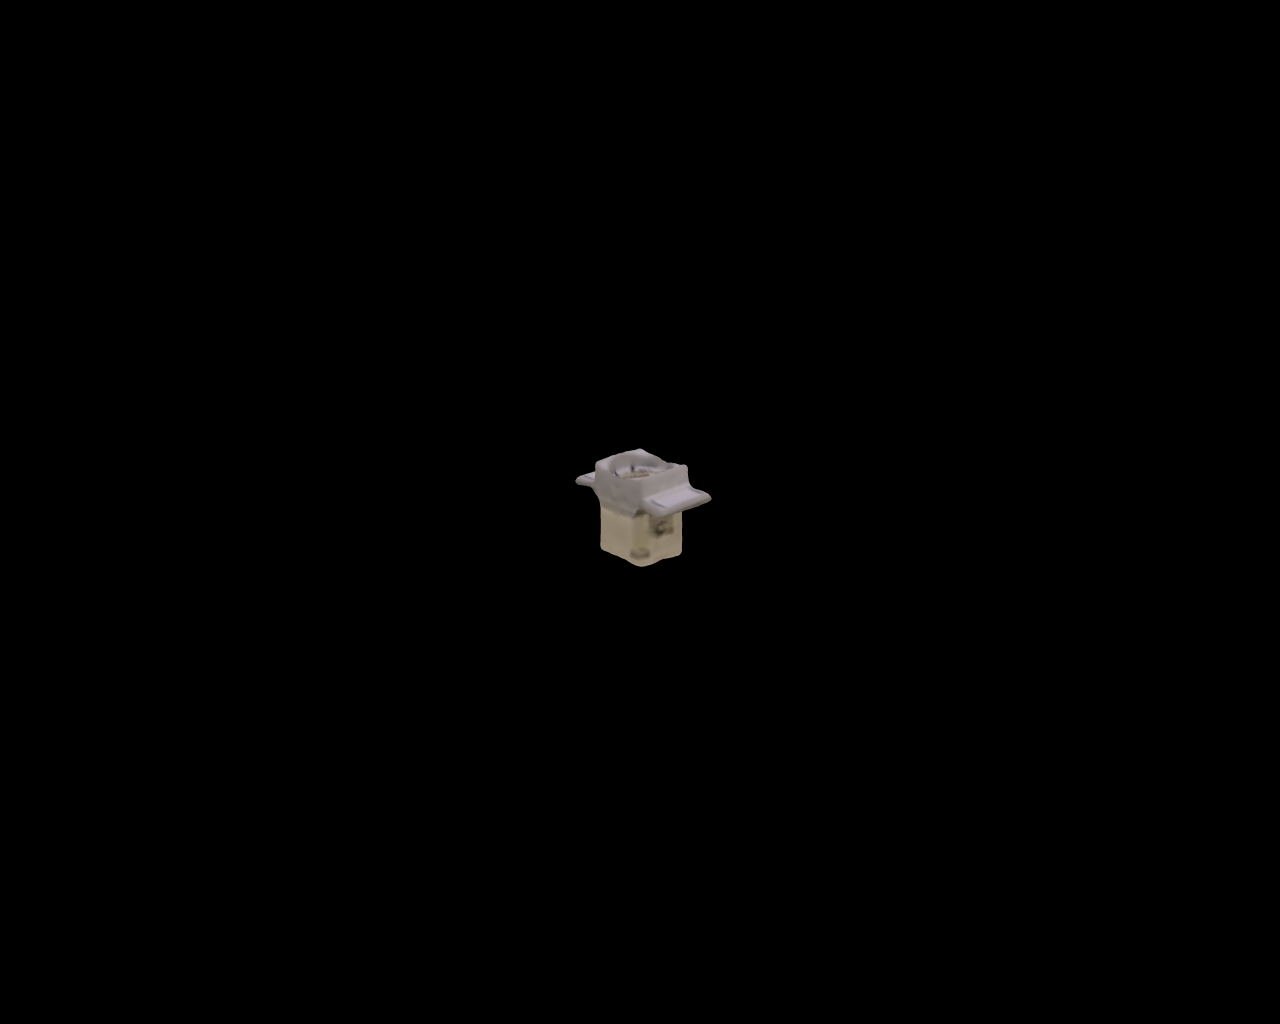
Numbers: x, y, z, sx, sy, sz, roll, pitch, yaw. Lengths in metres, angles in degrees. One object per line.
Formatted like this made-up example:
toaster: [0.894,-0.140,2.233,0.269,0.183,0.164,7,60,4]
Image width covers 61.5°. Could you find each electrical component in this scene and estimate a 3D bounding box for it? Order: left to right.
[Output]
electrical component: [0.001,-0.003,0.650,0.042,0.063,0.081,-17,28,-37]
